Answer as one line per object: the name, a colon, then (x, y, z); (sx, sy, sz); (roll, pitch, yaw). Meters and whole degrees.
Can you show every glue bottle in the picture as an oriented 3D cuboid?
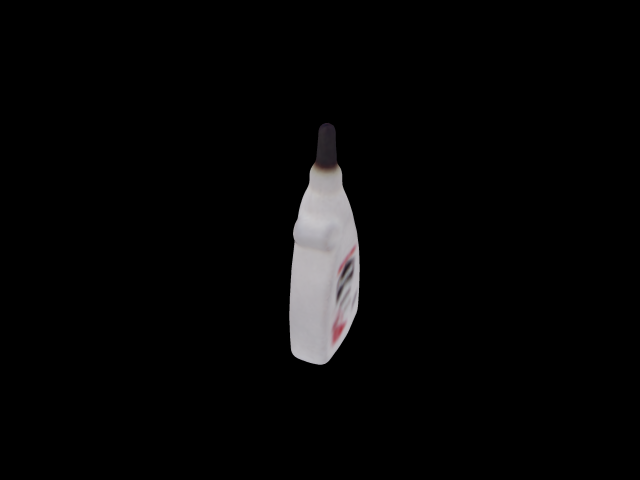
glue bottle: (0.004, 0.001, 0.400); (0.037, 0.173, 0.078); (11, 36, 16)
